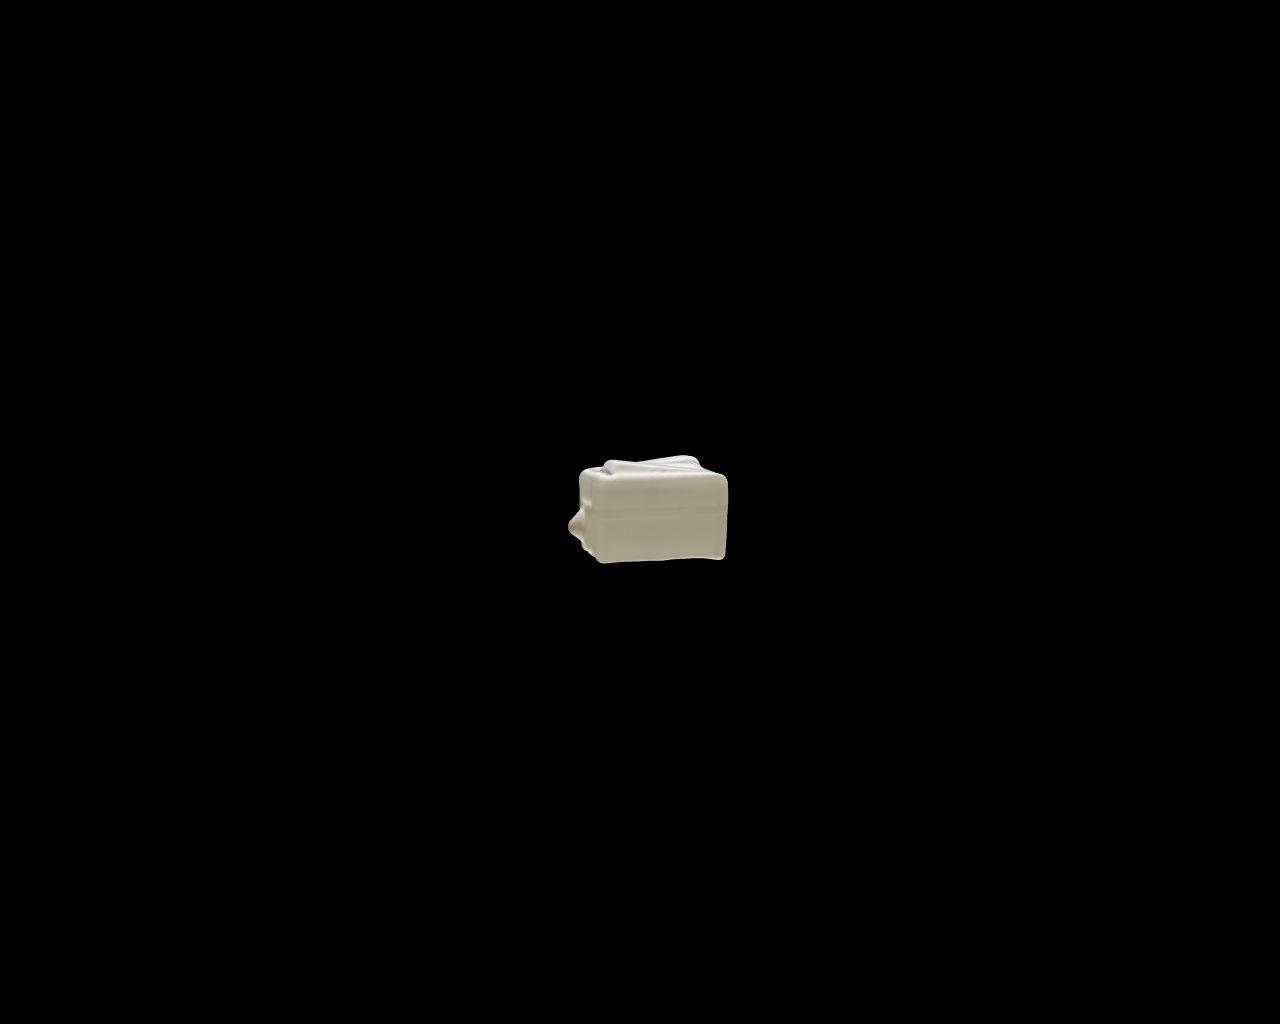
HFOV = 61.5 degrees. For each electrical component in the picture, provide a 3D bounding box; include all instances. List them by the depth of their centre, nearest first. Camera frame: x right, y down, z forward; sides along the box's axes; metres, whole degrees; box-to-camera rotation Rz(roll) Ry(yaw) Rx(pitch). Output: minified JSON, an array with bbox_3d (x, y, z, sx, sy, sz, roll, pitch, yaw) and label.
[{"bbox_3d":[0.001,-0.003,0.650,0.096,0.061,0.062,-2,8,-14],"label":"electrical component"}]
